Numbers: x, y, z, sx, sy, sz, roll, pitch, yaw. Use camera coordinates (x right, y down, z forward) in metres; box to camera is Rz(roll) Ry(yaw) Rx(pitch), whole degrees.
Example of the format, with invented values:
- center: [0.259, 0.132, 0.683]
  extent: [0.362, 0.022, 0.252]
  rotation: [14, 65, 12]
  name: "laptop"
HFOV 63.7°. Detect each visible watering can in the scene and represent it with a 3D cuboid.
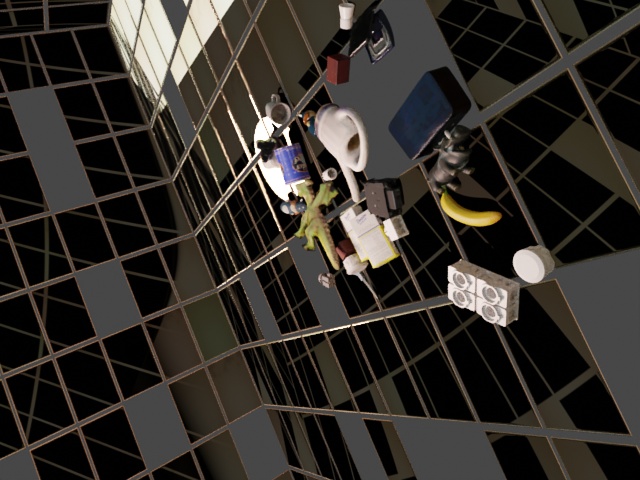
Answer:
- center: [0.074, -0.290, 1.641]
  extent: [0.228, 0.105, 0.339]
  rotation: [50, 155, 32]
  name: "watering can"

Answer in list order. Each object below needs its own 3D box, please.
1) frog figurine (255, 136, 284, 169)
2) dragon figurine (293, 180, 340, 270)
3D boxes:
- center: [-0.185, -0.339, 2.070]
  extent: [0.139, 0.123, 0.157]
  rotation: [45, 179, 23]
  name: "frog figurine"
- center: [0.006, -0.093, 1.840]
  extent: [0.417, 0.122, 0.238]
  rotation: [45, 128, 50]
  name: "dragon figurine"
